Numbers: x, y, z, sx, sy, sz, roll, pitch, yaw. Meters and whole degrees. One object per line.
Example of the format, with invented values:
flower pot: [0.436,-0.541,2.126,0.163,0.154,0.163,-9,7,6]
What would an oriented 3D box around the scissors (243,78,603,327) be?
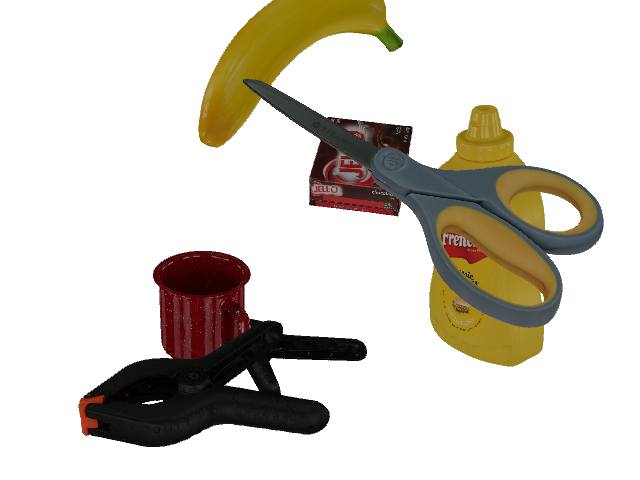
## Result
scissors: [0.055,-0.038,0.526,0.096,0.202,0.016,-28,-32,-22]

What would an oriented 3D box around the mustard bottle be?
mustard bottle: [0.122,-0.007,0.793,0.058,0.192,0.096,-20,30,-31]

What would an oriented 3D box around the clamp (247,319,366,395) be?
clamp: [-0.075,0.128,1.226,0.210,0.036,0.164,13,21,30]

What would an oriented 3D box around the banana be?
banana: [-0.014,-0.129,0.703,0.197,0.069,0.037,-33,13,-36]

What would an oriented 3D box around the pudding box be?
pudding box: [0.041,-0.075,1.059,0.090,0.039,0.113,8,38,6]

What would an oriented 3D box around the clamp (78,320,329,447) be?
clamp: [-0.087,0.103,0.772,0.171,0.039,0.120,-3,26,-11]

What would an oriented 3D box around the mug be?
mug: [-0.106,0.071,1.029,0.093,0.081,0.117,-22,36,-39]
